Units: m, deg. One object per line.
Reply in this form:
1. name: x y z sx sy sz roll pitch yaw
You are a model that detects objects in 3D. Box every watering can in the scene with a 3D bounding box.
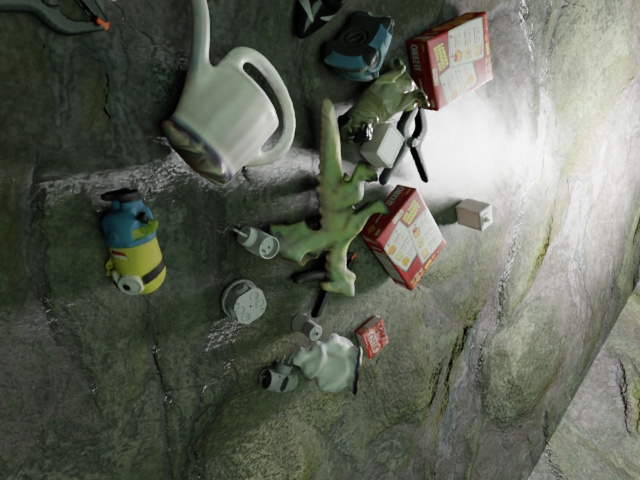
1. watering can: -0.169 -0.233 0.839 0.226 0.105 0.341 -52 134 -13

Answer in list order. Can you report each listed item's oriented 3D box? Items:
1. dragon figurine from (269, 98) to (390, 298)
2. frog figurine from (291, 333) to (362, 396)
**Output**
1. dragon figurine: 0.003 -0.052 1.039 0.246 0.123 0.403 -40 122 -23
2. frog figurine: 0.010 0.284 1.193 0.159 0.125 0.135 8 112 -5
